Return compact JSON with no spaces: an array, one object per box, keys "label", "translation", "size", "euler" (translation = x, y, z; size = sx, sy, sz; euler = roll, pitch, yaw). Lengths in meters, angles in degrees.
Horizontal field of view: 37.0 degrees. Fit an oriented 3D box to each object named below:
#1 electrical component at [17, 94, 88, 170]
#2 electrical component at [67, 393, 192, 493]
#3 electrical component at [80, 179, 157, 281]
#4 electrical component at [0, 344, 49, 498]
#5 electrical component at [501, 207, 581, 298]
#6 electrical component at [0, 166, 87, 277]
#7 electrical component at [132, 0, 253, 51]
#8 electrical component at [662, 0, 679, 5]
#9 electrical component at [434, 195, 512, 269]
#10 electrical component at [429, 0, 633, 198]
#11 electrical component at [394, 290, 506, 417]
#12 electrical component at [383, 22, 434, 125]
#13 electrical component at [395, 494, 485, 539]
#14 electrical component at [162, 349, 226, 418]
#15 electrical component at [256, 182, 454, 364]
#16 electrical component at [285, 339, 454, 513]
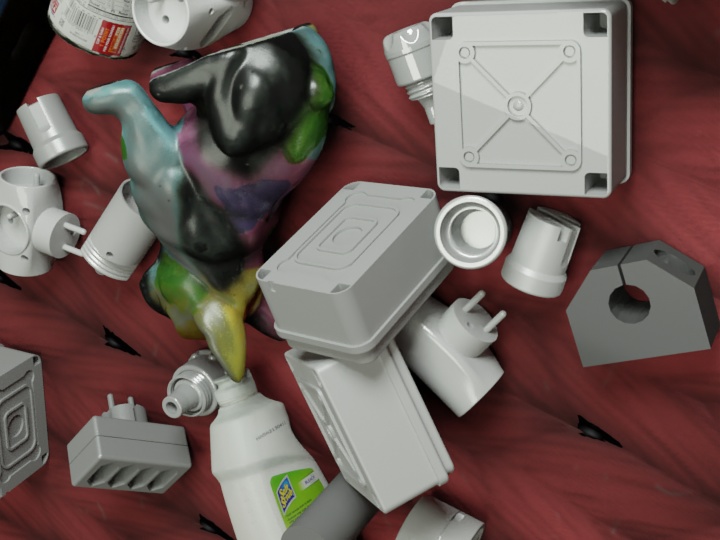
[{"label":"electrical component","translation":[-0.233,-0.105,0.812],"size":[0.040,0.040,0.046],"euler":[-26,90,32]},{"label":"electrical component","translation":[-0.188,0.133,0.865],"size":[0.047,0.083,0.075],"euler":[-45,48,32]},{"label":"electrical component","translation":[-0.179,-0.026,0.811],"size":[0.043,0.043,0.081],"euler":[44,122,6]},{"label":"electrical component","translation":[-0.317,0.127,0.921],"size":[0.057,0.078,0.113],"euler":[11,114,20]},{"label":"electrical component","translation":[0.114,-0.012,0.670],"size":[0.040,0.040,0.046],"euler":[24,113,17]},{"label":"electrical component","translation":[-0.248,-0.033,0.843],"size":[0.079,0.044,0.077],"euler":[20,117,19]},{"label":"electrical component","translation":[-0.097,-0.183,0.689],"size":[0.043,0.077,0.079],"euler":[47,122,4]},{"label":"electrical component","translation":[0.144,-0.183,0.554],"size":[0.100,0.100,0.048],"euler":[42,109,7]},{"label":"electrical component","translation":[0.074,-0.025,0.669],"size":[0.044,0.065,0.044],"euler":[1,95,15]},{"label":"electrical component","translation":[0.101,-0.101,0.631],"size":[0.109,0.056,0.108],"euler":[5,111,25]},{"label":"electrical component","translation":[0.065,0.045,0.714],"size":[0.077,0.043,0.079],"euler":[45,122,5]},{"label":"electrical component","translation":[0.039,-0.121,0.669],"size":[0.035,0.035,0.061],"euler":[-14,105,30]},{"label":"electrical component","translation":[0.056,0.194,0.771],"size":[0.047,0.055,0.055],"euler":[28,119,19]},{"label":"electrical component","translation":[-0.126,0.092,0.818],"size":[0.048,0.062,0.048],"euler":[10,113,24]},{"label":"electrical component","translation":[0.000,0.000,0.680],"size":[0.078,0.113,0.057],"euler":[10,133,38]},{"label":"electrical component","translation":[0.003,0.095,0.725],"size":[0.056,0.109,0.108],"euler":[-27,98,-13]}]
